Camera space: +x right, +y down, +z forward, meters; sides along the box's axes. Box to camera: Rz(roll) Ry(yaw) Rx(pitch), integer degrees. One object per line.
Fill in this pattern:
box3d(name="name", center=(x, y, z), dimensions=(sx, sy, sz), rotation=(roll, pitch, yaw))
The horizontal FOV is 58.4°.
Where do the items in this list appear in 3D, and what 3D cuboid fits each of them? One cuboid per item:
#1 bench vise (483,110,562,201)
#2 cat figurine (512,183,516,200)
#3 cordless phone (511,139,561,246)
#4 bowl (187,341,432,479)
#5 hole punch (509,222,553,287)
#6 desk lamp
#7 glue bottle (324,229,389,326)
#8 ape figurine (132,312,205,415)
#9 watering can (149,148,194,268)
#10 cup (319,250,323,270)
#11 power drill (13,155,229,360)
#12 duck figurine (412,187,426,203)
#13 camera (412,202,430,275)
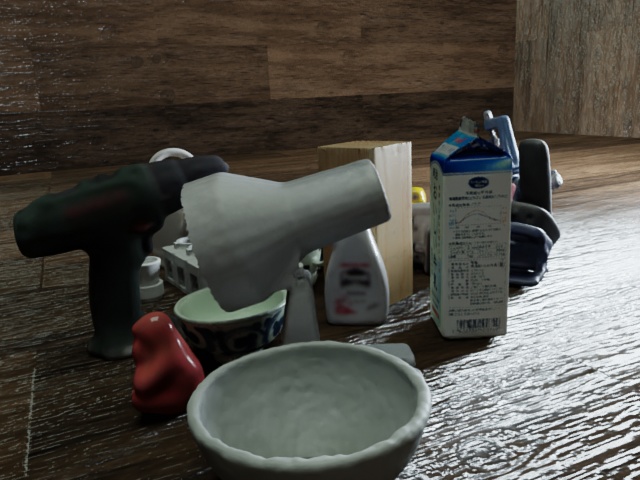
box3d(name="bench vise", center=(0.397, -0.156, 1.179), dimensions=(0.206, 0.220, 0.122), rotation=(6, 17, 32))
box3d(name="cat figurine", center=(0.325, -0.077, 1.094), dimensions=(0.128, 0.118, 0.067), rotation=(-9, 16, -22))
box3d(name="cordless phone", center=(0.328, -0.079, 0.965), dimensions=(0.094, 0.185, 0.147), rotation=(-14, 18, -36))
box3d(name="bowl", center=(-0.005, 0.138, 0.404), dimensions=(0.167, 0.075, 0.167), rotation=(-2, 14, 1))
box3d(name="hole punch", center=(0.271, 0.009, 0.820), dimensions=(0.108, 0.091, 0.101), rotation=(6, 17, 31))
box3d(name="desk lamp", center=(-0.012, 0.037, 0.519), dimensions=(0.203, 0.214, 0.118), rotation=(-3, 15, -2))
box3d(name="glue bottle", center=(0.042, 0.015, 0.675), dimensions=(0.078, 0.173, 0.037), rotation=(-2, 15, 3))
box3d(name="ape figurine", center=(-0.144, 0.107, 0.514), dimensions=(0.076, 0.092, 0.078), rotation=(0, 15, 12))
box3d(name="watering can", center=(-0.232, -0.056, 0.960), dimensions=(0.172, 0.194, 0.101), rotation=(9, 19, 39))
box3d(name="cup", center=(0.008, 0.003, 0.885), dimensions=(0.117, 0.095, 0.091), rotation=(-2, 15, 4))
box3d(name="power drill", center=(-0.205, 0.017, 0.641), dimensions=(0.230, 0.208, 0.075), rotation=(-10, 16, -25))
box3d(name="duck figurine", center=(0.190, -0.062, 1.121), dimensions=(0.105, 0.086, 0.077), rotation=(-15, 19, -39))
box3d(name="camera", center=(0.148, -0.012, 0.906), dimensions=(0.136, 0.101, 0.143), rotation=(1, 15, 15))
